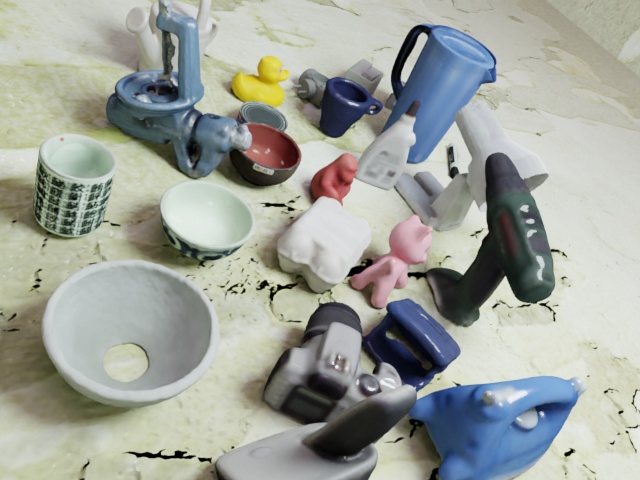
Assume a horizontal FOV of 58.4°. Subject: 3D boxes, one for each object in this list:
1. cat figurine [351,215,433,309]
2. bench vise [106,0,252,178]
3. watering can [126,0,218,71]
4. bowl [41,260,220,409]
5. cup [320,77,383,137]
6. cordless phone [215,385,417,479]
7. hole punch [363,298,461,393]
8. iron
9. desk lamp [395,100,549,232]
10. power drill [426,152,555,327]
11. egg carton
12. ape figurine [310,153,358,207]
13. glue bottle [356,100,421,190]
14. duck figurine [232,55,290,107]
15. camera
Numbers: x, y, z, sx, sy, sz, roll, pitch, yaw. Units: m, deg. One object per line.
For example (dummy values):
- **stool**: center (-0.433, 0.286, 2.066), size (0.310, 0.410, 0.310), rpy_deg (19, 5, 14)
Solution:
- **cat figurine**: center (0.115, 0.020, 0.819), size (0.067, 0.117, 0.128), rpy_deg (39, 40, 11)
- **bench vise**: center (-0.183, -0.212, 0.801), size (0.208, 0.219, 0.121), rpy_deg (17, 41, -15)
- **watering can**: center (-0.233, -0.349, 0.935), size (0.101, 0.194, 0.173), rpy_deg (29, 39, -1)
- **bowl**: center (-0.191, 0.104, 0.578), size (0.168, 0.074, 0.167), rpy_deg (17, 41, -15)
- **cup**: center (0.050, -0.238, 1.069), size (0.118, 0.095, 0.091), rpy_deg (11, 43, -22)
- **cordless phone**: center (-0.002, 0.186, 0.520), size (0.148, 0.185, 0.094), rpy_deg (-9, 53, -37)
- **hole punch**: center (0.126, 0.123, 0.739), size (0.108, 0.091, 0.101), rpy_deg (45, 42, 18)
- **iron**: center (0.241, 0.203, 0.686), size (0.259, 0.141, 0.118), rpy_deg (-1, 48, -32)
- **desk lamp**: center (0.250, -0.111, 0.964), size (0.118, 0.213, 0.203), rpy_deg (-10, 54, -38)
- **power drill**: center (0.243, 0.015, 0.832), size (0.076, 0.208, 0.229), rpy_deg (8, 44, -24)
- **egg carton**: center (0.007, 0.003, 0.809), size (0.107, 0.069, 0.150), rpy_deg (34, 39, 5)
- **ape figurine**: center (0.029, -0.098, 0.911), size (0.078, 0.092, 0.076), rpy_deg (-20, 60, -43)
- **glue bottle**: center (0.127, -0.166, 0.979), size (0.078, 0.173, 0.037), rpy_deg (20, 40, -12)
- **duck figurine**: center (-0.103, -0.296, 1.043), size (0.105, 0.086, 0.077), rpy_deg (3, 47, -29)
- **camera**: center (0.027, 0.138, 0.654), size (0.143, 0.100, 0.137), rpy_deg (25, 40, -6)
